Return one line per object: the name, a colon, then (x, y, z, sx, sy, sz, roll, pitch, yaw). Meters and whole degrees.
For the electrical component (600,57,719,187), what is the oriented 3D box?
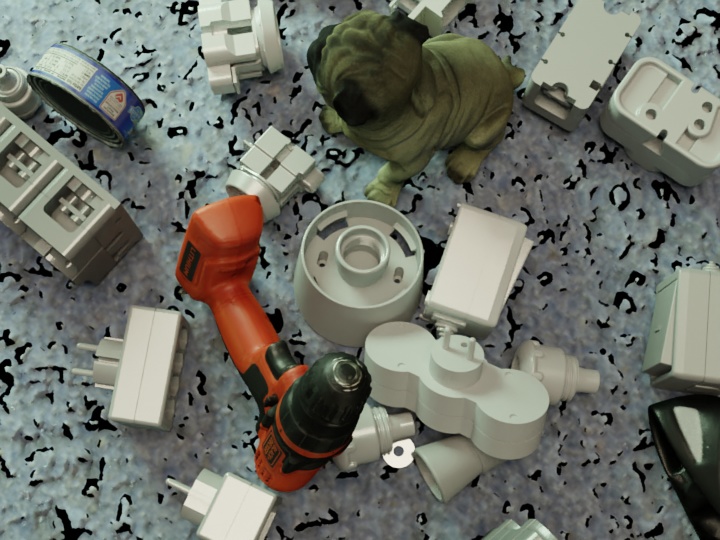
electrical component: (0.236, -0.110, 0.823, 0.095, 0.059, 0.053, 36, 79, 7)

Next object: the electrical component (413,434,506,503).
electrical component: (0.077, 0.133, 0.774, 0.065, 0.044, 0.044, -27, 79, -12)

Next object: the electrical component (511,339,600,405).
electrical component: (0.143, 0.078, 0.786, 0.062, 0.048, 0.048, 8, 77, -6)

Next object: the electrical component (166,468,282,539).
electrical component: (-0.100, 0.164, 0.751, 0.077, 0.065, 0.047, 24, 77, 5)

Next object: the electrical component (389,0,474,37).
electrical component: (0.054, -0.225, 0.857, 0.064, 0.042, 0.081, 39, 79, 10)

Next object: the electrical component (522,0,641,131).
electrical component: (0.170, -0.160, 0.836, 0.050, 0.055, 0.089, 32, 78, 6)

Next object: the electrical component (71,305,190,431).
electrical component: (-0.171, 0.069, 0.782, 0.076, 0.047, 0.083, 8, 77, 1)

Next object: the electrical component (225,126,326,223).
electrical component: (-0.069, -0.070, 0.818, 0.066, 0.048, 0.055, 38, 72, 8)

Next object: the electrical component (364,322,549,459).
electrical component: (0.066, 0.071, 0.750, 0.138, 0.073, 0.052, 23, 43, 22)

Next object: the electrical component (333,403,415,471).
electrical component: (0.008, 0.117, 0.776, 0.062, 0.048, 0.048, -10, 77, -10)

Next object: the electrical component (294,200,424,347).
electrical component: (0.000, 0.000, 0.805, 0.099, 0.064, 0.099, 2, 63, -3)

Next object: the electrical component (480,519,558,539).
electrical component: (0.114, 0.218, 0.679, 0.060, 0.186, 0.105, -40, 80, -9)

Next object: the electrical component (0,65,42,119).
electrical component: (-0.267, -0.140, 0.822, 0.035, 0.061, 0.035, 0, 77, -1)

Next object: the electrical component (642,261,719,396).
electrical component: (0.246, 0.039, 0.787, 0.061, 0.061, 0.096, 7, 77, 1)

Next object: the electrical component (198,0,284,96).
electrical component: (-0.091, -0.179, 0.836, 0.057, 0.058, 0.078, -9, 77, 0)

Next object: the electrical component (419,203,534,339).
electrical component: (0.084, 0.009, 0.792, 0.061, 0.061, 0.096, 19, 77, 4)

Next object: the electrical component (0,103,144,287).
electrical component: (-0.243, -0.060, 0.789, 0.150, 0.089, 0.061, 39, 79, 8)
